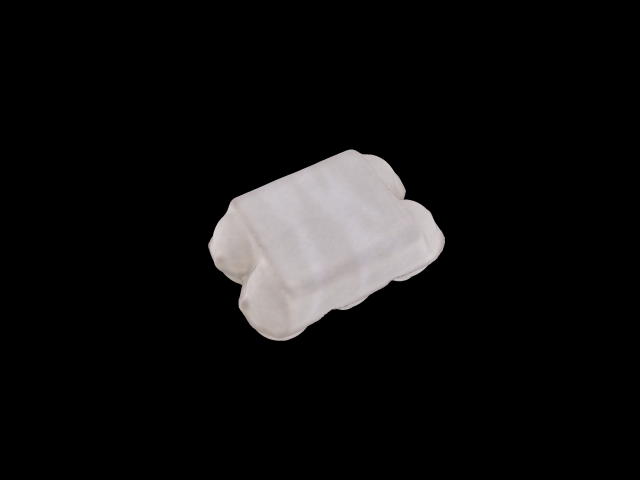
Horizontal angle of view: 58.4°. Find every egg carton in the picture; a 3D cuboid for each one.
[{"bbox_3d":[0.004,0.001,0.400,0.150,0.069,0.107,-26,60,-16],"label":"egg carton"}]
